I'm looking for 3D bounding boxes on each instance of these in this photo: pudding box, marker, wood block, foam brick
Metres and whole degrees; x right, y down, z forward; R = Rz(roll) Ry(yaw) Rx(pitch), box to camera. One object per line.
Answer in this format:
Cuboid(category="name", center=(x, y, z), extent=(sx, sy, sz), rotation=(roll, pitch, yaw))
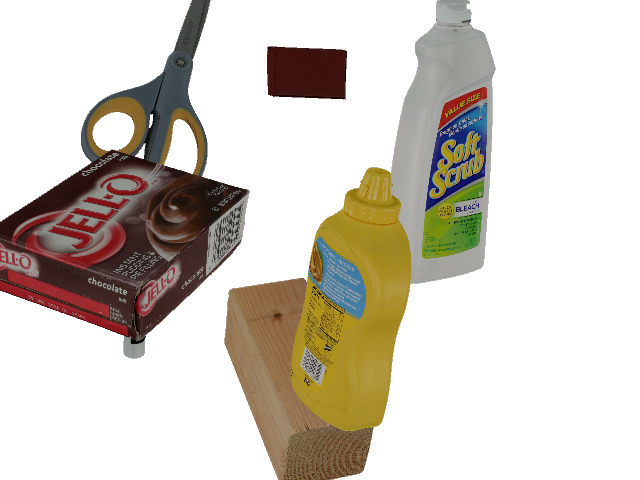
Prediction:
Cuboid(category="pudding box", center=(-0.102, -0.002, 0.553), extent=(0.090, 0.039, 0.113), rotation=(18, 31, 18))
Cuboid(category="marker", center=(-0.159, 0.046, 0.914), extent=(0.020, 0.121, 0.020), rotation=(5, 28, -3))
Cuboid(category="wood block", center=(-0.027, 0.144, 1.112), extent=(0.090, 0.090, 0.206), rotation=(-8, 42, -19))
Cuboid(category="foam brick", center=(-0.015, -0.175, 1.116), extent=(0.078, 0.051, 0.053), rotation=(1, 11, -10))

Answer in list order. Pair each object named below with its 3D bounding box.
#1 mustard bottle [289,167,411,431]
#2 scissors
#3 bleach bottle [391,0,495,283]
Cuboid(category="mustard bottle", center=(0.026, 0.038, 0.794), extent=(0.058, 0.192, 0.096), rotation=(-3, 26, -29))
Cuboid(category="scissors", center=(-0.120, -0.121, 0.762), extent=(0.096, 0.202, 0.016), rotation=(5, -26, -19))
Cuboid(category="bleach bottle", center=(0.108, -0.091, 0.974), extent=(0.102, 0.251, 0.068), rotation=(-10, 24, -25))
